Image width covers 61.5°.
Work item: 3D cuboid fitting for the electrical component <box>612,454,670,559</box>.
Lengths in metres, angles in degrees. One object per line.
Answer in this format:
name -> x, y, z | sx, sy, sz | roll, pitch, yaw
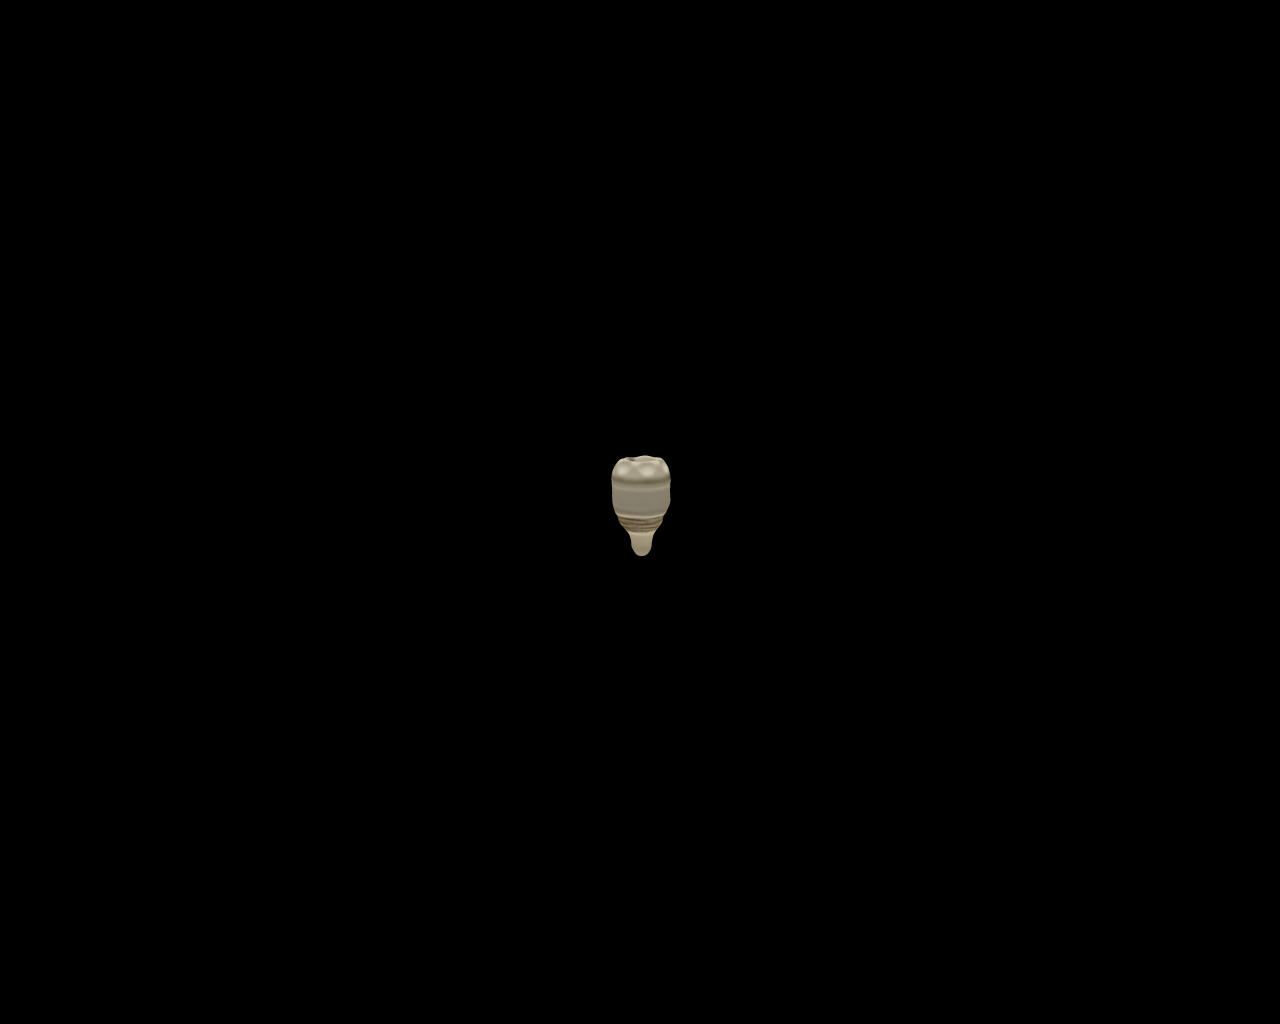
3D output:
electrical component -> 0.001, -0.003, 0.650 | 0.035, 0.061, 0.035 | 0, 14, 0
